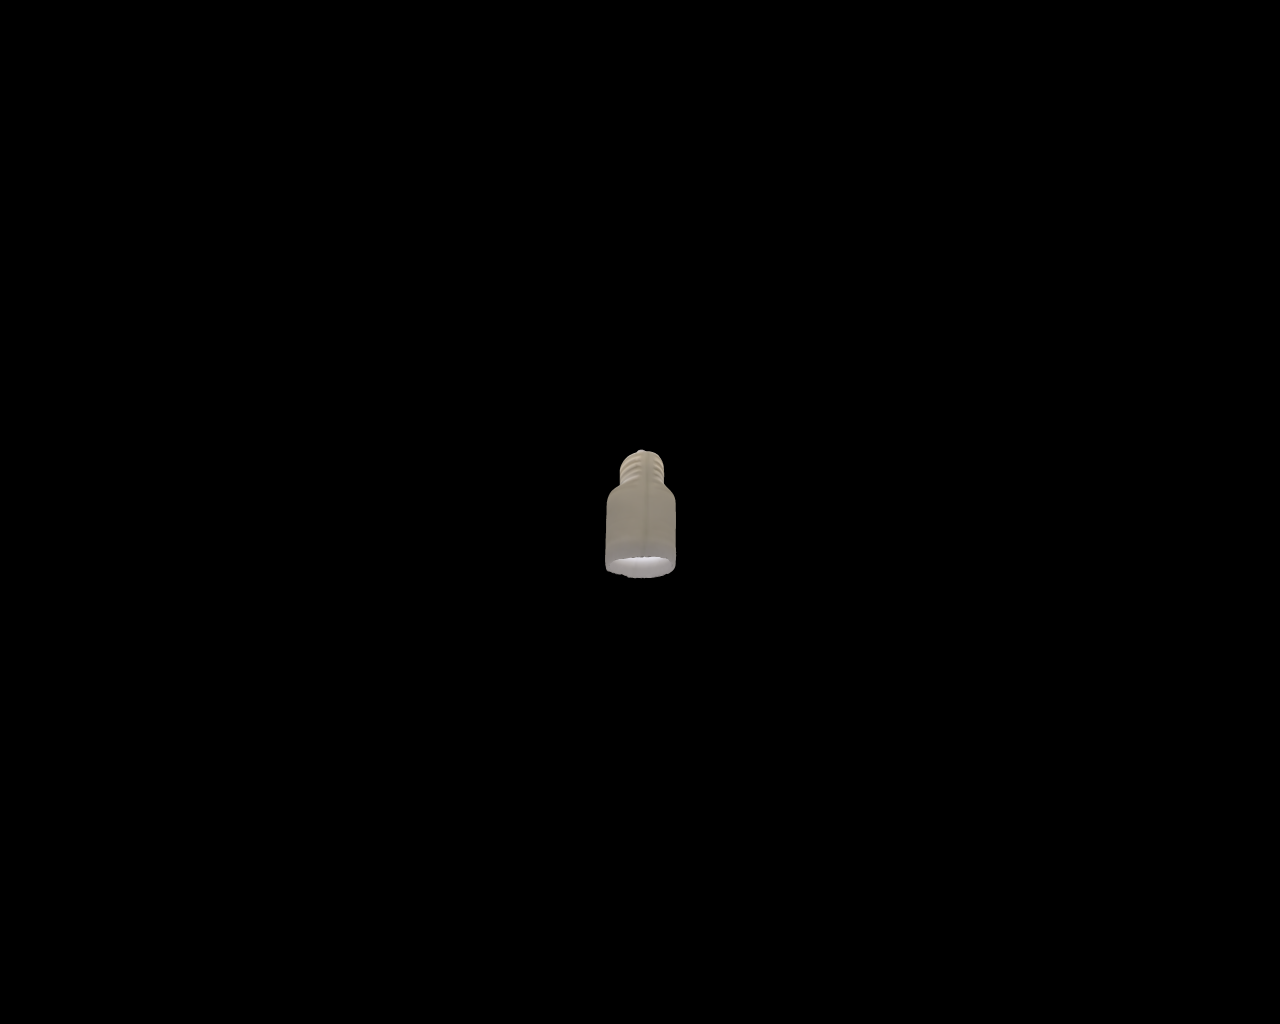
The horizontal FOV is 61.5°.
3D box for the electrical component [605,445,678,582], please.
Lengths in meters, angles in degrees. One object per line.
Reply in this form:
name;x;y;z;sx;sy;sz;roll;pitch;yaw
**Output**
electrical component;0.001;-0.003;0.650;0.043;0.081;0.043;0;-23;0
